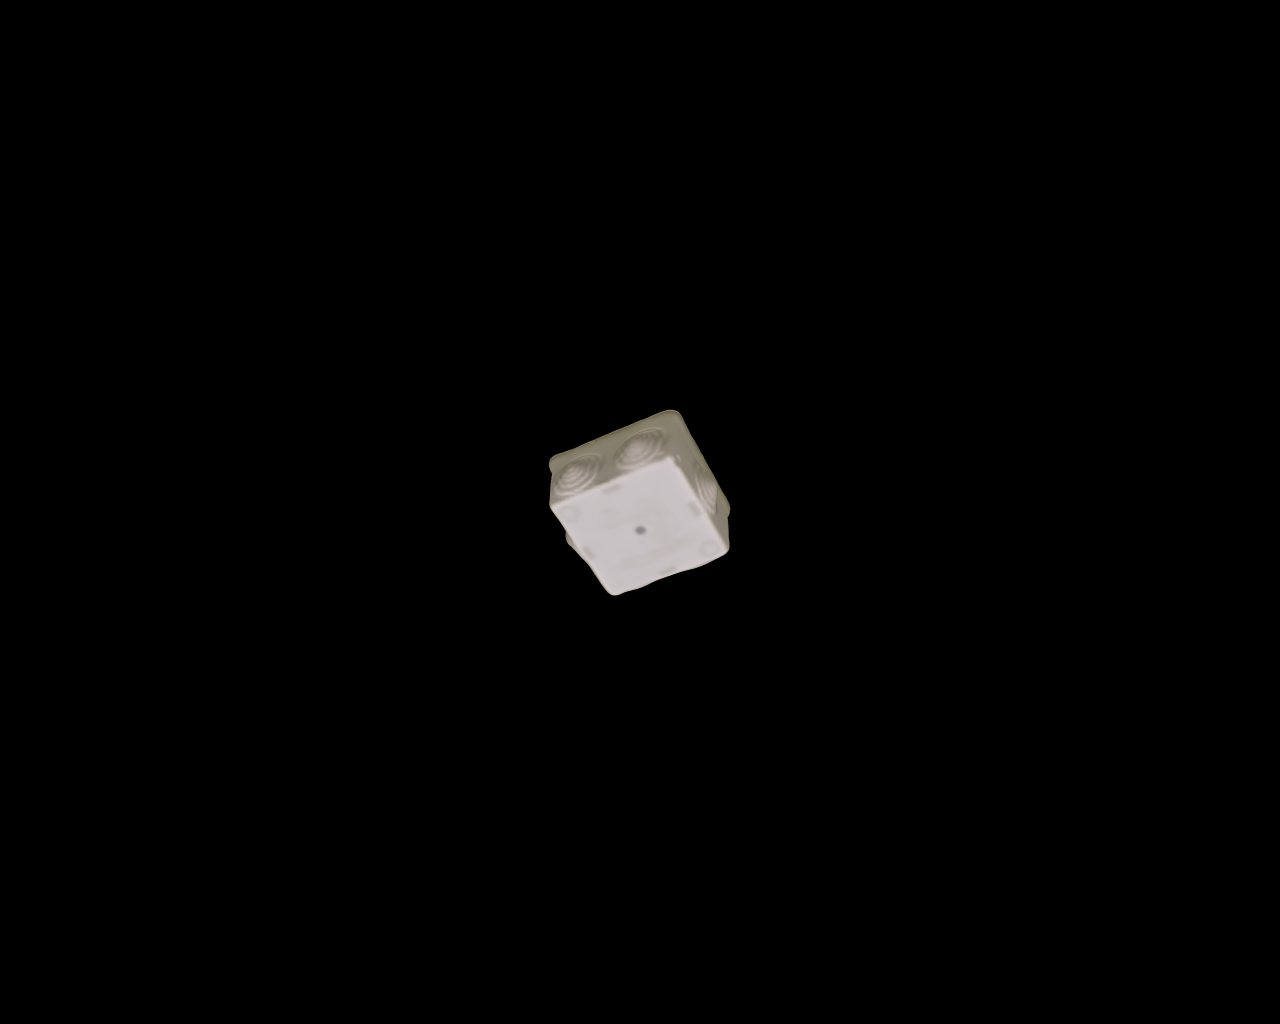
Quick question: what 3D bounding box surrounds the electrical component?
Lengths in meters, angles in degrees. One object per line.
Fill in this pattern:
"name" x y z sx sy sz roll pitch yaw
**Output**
"electrical component" 0.001 -0.003 0.650 0.099 0.099 0.048 -21 34 15
